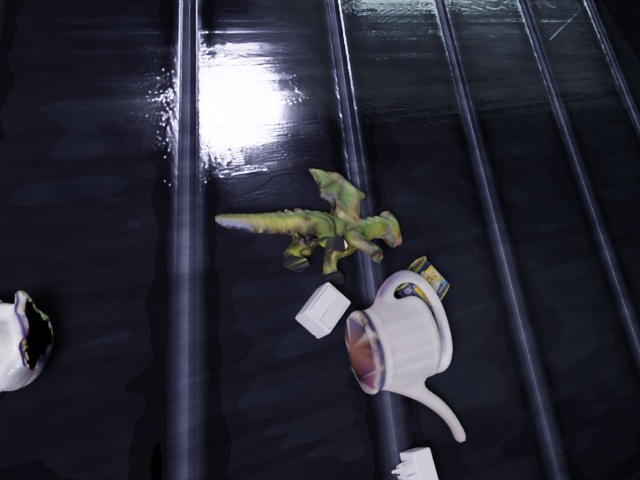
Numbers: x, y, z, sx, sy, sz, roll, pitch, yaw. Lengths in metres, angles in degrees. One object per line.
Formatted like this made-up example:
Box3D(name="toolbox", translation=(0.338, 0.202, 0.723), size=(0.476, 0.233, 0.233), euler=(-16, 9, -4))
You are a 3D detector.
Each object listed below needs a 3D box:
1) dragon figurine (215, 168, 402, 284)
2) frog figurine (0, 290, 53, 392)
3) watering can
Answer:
Box3D(name="dragon figurine", translation=(0.003, -0.053, 1.060), size=(0.408, 0.120, 0.249), euler=(22, 43, -17))
Box3D(name="frog figurine", translation=(-0.473, 0.152, 0.727), size=(0.159, 0.122, 0.138), euler=(-16, 87, -3))
Box3D(name="watering can", translation=(0.168, 0.235, 0.982), size=(0.225, 0.103, 0.350), euler=(-9, 82, -26))
